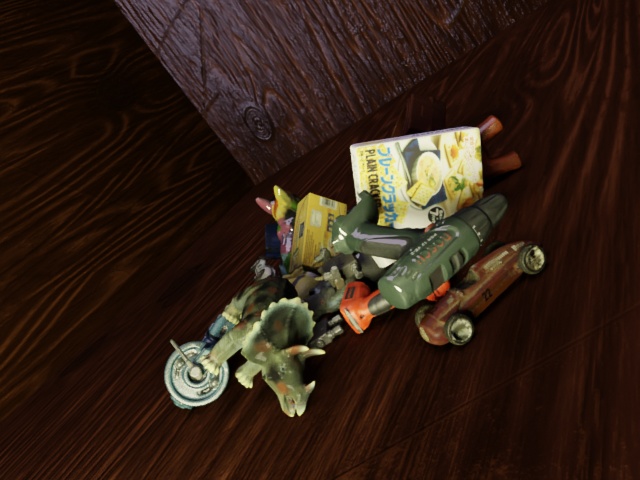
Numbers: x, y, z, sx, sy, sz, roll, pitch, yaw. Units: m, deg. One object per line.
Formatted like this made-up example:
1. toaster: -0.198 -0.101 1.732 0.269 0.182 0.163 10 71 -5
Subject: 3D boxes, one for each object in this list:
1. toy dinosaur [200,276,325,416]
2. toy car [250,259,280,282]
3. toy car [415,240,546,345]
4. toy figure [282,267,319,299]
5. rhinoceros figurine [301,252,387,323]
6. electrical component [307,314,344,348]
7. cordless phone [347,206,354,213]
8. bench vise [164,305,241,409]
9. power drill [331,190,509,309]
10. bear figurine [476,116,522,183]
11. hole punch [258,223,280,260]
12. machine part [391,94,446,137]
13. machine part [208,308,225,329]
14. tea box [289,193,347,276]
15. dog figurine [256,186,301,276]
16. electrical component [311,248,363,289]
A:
1. toy dinosaur: -0.089 0.131 0.933 0.192 0.131 0.405 -41 20 13
2. toy car: -0.131 0.095 1.361 0.056 0.073 0.202 -41 14 -2
3. toy car: 0.209 0.060 0.708 0.202 0.053 0.089 -41 11 -10
4. toy figure: -0.061 0.117 1.109 0.180 0.082 0.089 -13 53 42
5. rhinoceros figurine: 0.040 0.089 0.991 0.190 0.073 0.112 -34 26 4
6. electrical component: 0.001 0.165 0.929 0.094 0.021 0.063 -33 15 14
7. cordless phone: 0.129 -0.055 1.249 0.184 0.088 0.147 -30 11 -19
8. bench vise: -0.210 0.221 1.017 0.223 0.129 0.240 -48 -1 -12
9. power drill: 0.135 -0.009 0.794 0.208 0.085 0.232 25 60 37
10. bear figurine: 0.312 -0.181 1.103 0.132 0.120 0.196 -29 10 14
11. hole punch: -0.094 0.004 1.439 0.142 0.092 0.116 1 10 -6
12. machine part: 0.199 -0.198 1.174 0.201 0.087 0.201 106 178 -47
13. machine part: -0.178 0.185 1.229 0.179 0.056 0.179 -34 15 10
14. tea box: -0.002 -0.003 1.148 0.068 0.098 0.169 -36 41 57
15. dog figurine: -0.075 -0.021 1.307 0.108 0.219 0.191 -30 15 39
16. electrical component: 0.028 0.047 0.939 0.078 0.045 0.102 -32 26 8
